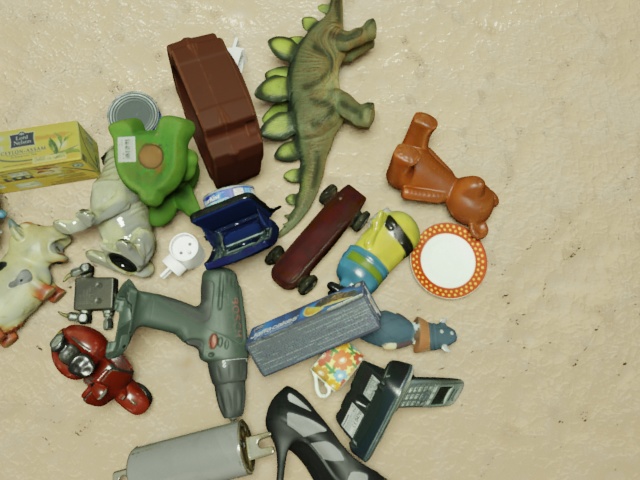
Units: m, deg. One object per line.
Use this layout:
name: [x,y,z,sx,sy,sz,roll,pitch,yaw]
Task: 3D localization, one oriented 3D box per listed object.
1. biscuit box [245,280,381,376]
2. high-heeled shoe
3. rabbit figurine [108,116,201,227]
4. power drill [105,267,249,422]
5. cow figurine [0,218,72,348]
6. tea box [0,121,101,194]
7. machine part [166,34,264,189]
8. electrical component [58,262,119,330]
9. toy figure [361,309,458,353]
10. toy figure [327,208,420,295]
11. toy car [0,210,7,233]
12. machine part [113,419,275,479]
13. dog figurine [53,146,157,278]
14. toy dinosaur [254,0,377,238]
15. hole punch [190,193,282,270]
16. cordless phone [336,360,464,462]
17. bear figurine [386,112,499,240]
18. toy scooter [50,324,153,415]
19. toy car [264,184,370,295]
biscuit box: [-0.011,0.133,0.807,0.203,0.059,0.062,-25,104,13]
high-heeled shoe: [0.030,0.319,0.820,0.249,0.086,0.145,22,46,-16]
rabbit figurine: [-0.225,-0.106,0.830,0.121,0.170,0.159,-11,90,6]
power drill: [-0.199,0.146,0.791,0.207,0.086,0.232,11,68,-27]
cow figurine: [-0.465,0.055,0.830,0.127,0.085,0.195,42,80,0]
tea box: [-0.454,-0.131,0.861,0.170,0.098,0.068,-11,79,-8]
machine part: [-0.160,-0.197,0.839,0.087,0.201,0.201,-21,79,-11]
electrical component: [-0.362,0.088,0.845,0.078,0.045,0.102,4,77,-1]
toy figure: [0.140,0.146,0.856,0.154,0.058,0.064,10,83,-6]
toy figure: [0.087,0.029,0.868,0.089,0.082,0.180,38,74,-6]
toy car: [-0.534,-0.020,0.794,0.109,0.162,0.102,-28,101,3]
machine part: [-0.185,0.318,0.776,0.243,0.079,0.079,-15,79,4]
dog figurine: [-0.299,-0.055,0.866,0.121,0.172,0.190,-3,45,32]
toy dinosaur: [-0.006,-0.229,0.911,0.199,0.105,0.471,3,82,5]
hole punch: [-0.124,-0.005,0.832,0.142,0.115,0.092,-24,76,9]
cordless phone: [0.131,0.257,0.819,0.184,0.089,0.146,13,107,-35]
bear figurine: [0.210,-0.097,0.879,0.196,0.131,0.120,29,61,10]
toy scooter: [-0.327,0.189,0.779,0.184,0.135,0.075,39,80,7]
toy car: [-0.002,-0.003,0.882,0.089,0.053,0.202,38,82,14]
